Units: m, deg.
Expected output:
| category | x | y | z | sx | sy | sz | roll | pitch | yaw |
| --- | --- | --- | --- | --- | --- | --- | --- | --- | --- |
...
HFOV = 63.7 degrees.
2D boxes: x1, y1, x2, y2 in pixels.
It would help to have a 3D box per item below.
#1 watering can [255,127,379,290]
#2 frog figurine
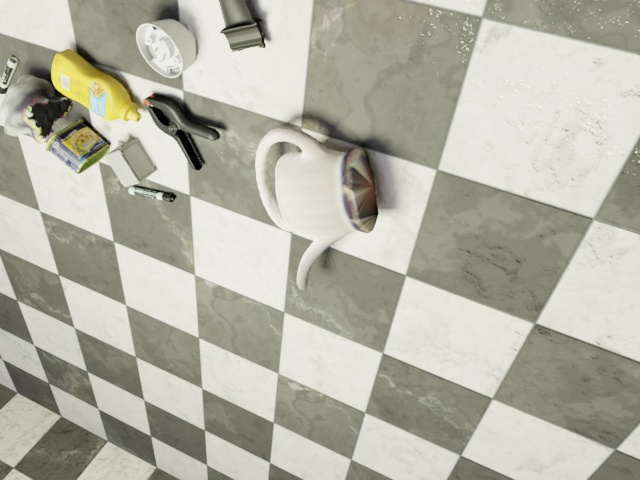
| category | x | y | z | sx | sy | sz | roll | pitch | yaw |
| --- | --- | --- | --- | --- | --- | --- | --- | --- | --- |
| watering can | 0.003 | -0.047 | 0.941 | 0.224 | 0.106 | 0.341 | 1 | 122 | 28 |
| frog figurine | -0.642 | -0.291 | 1.111 | 0.160 | 0.123 | 0.136 | 24 | 99 | 22 |
